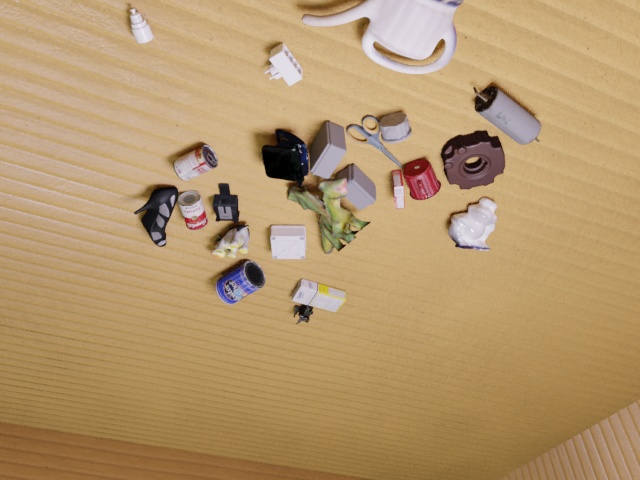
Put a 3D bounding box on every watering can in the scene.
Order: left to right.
[{"bbox_3d":[0.154,-0.482,1.104,0.346,0.106,0.219,17,-48,-17],"label":"watering can"}]

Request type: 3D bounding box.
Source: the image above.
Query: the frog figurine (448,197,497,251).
[{"bbox_3d":[0.464,-0.054,1.560,0.137,0.158,0.123,10,9,1],"label":"frog figurine"}]

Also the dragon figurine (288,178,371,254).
[{"bbox_3d":[0.005,-0.076,1.513,0.124,0.242,0.404,-48,4,-27],"label":"dragon figurine"}]
